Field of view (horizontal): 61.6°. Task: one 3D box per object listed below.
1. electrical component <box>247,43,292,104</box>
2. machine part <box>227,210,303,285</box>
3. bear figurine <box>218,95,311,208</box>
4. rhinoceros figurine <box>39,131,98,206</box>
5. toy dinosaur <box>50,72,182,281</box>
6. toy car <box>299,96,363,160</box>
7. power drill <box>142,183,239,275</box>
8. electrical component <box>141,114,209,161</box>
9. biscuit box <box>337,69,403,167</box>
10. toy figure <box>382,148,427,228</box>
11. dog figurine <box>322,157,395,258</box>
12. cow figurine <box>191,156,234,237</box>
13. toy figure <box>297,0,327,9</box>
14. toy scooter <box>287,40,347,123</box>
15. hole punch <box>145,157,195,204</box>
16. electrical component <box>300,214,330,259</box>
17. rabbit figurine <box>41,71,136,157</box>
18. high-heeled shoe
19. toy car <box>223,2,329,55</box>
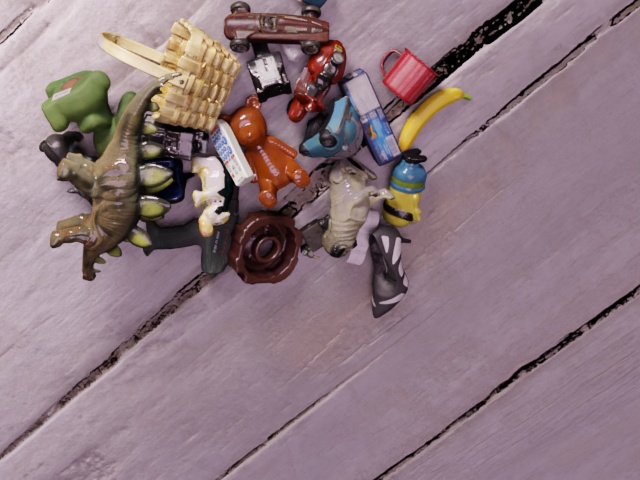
[{"bbox_3d":[-0.108,-0.341,1.070,0.075,0.047,0.119,-21,77,-3],"label":"electrical component"},{"bbox_3d":[-0.123,0.016,1.203,0.179,0.056,0.179,-17,121,-30],"label":"machine part"},{"bbox_3d":[-0.118,-0.186,1.104,0.120,0.132,0.195,-29,122,3],"label":"bear figurine"},{"bbox_3d":[-0.472,-0.132,1.077,0.073,0.112,0.190,-34,108,4],"label":"rhinoceros figurine"},{"bbox_3d":[-0.375,-0.101,0.993,0.198,0.105,0.470,11,121,-21],"label":"toy dinosaur"},{"bbox_3d":[0.033,-0.210,1.099,0.103,0.109,0.162,28,152,-22],"label":"toy car"},{"bbox_3d":[-0.283,-0.040,1.175,0.207,0.086,0.231,-1,107,-17],"label":"power drill"},{"bbox_3d":[-0.290,-0.204,1.071,0.134,0.115,0.058,8,116,-11],"label":"electrical component"},{"bbox_3d":[0.107,-0.257,1.142,0.059,0.063,0.202,-28,117,3],"label":"biscuit box"},{"bbox_3d":[0.192,-0.114,1.215,0.089,0.082,0.179,8,122,8],"label":"toy figure"},{"bbox_3d":[0.043,-0.075,1.186,0.121,0.172,0.190,14,125,-49],"label":"dog figurine"},{"bbox_3d":[-0.214,-0.092,1.109,0.098,0.068,0.167,-6,92,-16],"label":"cow figurine"},{"bbox_3d":[-0.049,-0.501,1.007,0.154,0.058,0.064,32,67,-20],"label":"toy figure"},{"bbox_3d":[-0.004,-0.306,1.060,0.075,0.135,0.183,28,106,-19],"label":"toy scooter"},{"bbox_3d":[-0.337,-0.132,1.094,0.142,0.116,0.092,-13,123,-2],"label":"hole punch"},{"bbox_3d":[-0.004,-0.004,1.251,0.102,0.045,0.078,-27,118,3],"label":"electrical component"},{"bbox_3d":[-0.427,-0.241,1.051,0.159,0.121,0.170,-28,135,-3],"label":"rabbit figurine"},{"bbox_3d":[0.141,0.082,1.265,0.145,0.086,0.248,2,111,-44],"label":"high-heeled shoe"},{"bbox_3d":[-0.083,-0.403,1.021,0.202,0.053,0.089,2,79,-1],"label":"toy car"}]
